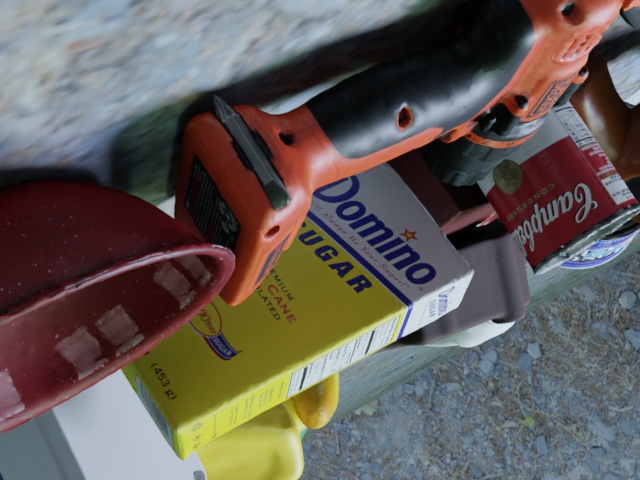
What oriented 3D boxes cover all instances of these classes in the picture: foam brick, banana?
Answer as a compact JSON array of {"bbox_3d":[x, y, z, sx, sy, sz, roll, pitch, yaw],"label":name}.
[{"bbox_3d":[0.072,-0.031,0.636,0.078,0.053,0.051,-19,163,-49],"label":"foam brick"},{"bbox_3d":[-0.009,0.107,0.748,0.037,0.069,0.198,3,164,-6],"label":"banana"}]

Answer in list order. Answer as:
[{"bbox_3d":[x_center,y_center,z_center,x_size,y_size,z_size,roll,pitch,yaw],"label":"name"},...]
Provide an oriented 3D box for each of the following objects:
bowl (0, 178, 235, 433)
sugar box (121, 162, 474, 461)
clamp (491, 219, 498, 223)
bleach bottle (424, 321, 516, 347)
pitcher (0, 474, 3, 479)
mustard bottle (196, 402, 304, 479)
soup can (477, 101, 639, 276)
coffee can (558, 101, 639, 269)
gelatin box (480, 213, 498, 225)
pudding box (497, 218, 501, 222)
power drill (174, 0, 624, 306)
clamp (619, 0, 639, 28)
[{"bbox_3d":[-0.114,0.025,0.393,0.162,0.055,0.162,-30,168,-7],"label":"bowl"},{"bbox_3d":[-0.019,0.028,0.546,0.176,0.093,0.048,-28,156,-20],"label":"sugar box"},{"bbox_3d":[0.117,0.011,0.960,0.209,0.036,0.165,-24,168,-14],"label":"clamp"},{"bbox_3d":[0.148,0.063,1.049,0.102,0.068,0.251,-36,-179,-8],"label":"bleach bottle"},{"bbox_3d":[-0.220,0.199,0.670,0.242,0.145,0.149,-33,-178,-7],"label":"pitcher"},{"bbox_3d":[-0.071,0.104,0.689,0.096,0.058,0.192,-12,-162,-6],"label":"mustard bottle"},{"bbox_3d":[0.121,-0.041,0.592,0.068,0.102,0.068,-30,168,-7],"label":"soup can"},{"bbox_3d":[0.197,-0.038,0.793,0.103,0.103,0.140,-31,168,2],"label":"coffee can"},{"bbox_3d":[0.104,-0.017,0.825,0.089,0.030,0.073,-32,168,1],"label":"gelatin box"},{"bbox_3d":[0.212,-0.051,0.939,0.113,0.039,0.090,-15,161,-48],"label":"pudding box"},{"bbox_3d":[0.029,-0.044,0.468,0.187,0.057,0.184,-30,165,-20],"label":"power drill"},{"bbox_3d":[0.199,-0.138,0.542,0.171,0.039,0.120,-19,159,-24],"label":"clamp"}]
